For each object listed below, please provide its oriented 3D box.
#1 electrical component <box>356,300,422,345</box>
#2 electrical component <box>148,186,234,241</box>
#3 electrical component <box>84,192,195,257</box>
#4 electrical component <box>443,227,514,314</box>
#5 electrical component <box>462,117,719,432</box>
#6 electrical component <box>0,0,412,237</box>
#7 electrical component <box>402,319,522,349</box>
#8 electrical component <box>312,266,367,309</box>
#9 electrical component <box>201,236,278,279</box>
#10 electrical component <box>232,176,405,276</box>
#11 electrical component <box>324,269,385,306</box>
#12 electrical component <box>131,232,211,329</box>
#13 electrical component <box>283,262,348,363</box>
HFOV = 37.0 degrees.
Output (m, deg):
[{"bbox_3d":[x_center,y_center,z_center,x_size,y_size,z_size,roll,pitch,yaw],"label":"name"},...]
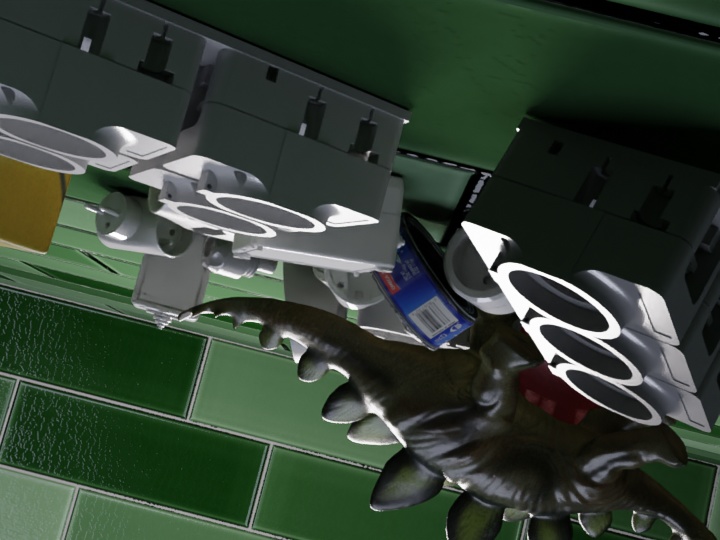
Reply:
[{"bbox_3d":[0.048,0.049,1.013,0.108,0.060,0.108,14,172,2],"label":"electrical component"},{"bbox_3d":[-0.101,-0.045,0.703,0.077,0.043,0.079,20,170,-31],"label":"electrical component"},{"bbox_3d":[-0.190,-0.041,0.883,0.077,0.043,0.079,8,169,38],"label":"electrical component"},{"bbox_3d":[0.126,0.009,0.649,0.138,0.052,0.074,11,171,26],"label":"electrical component"},{"bbox_3d":[0.114,0.010,0.475,0.089,0.061,0.150,23,164,34],"label":"electrical component"},{"bbox_3d":[-0.088,-0.067,0.479,0.186,0.060,0.105,18,171,-26],"label":"electrical component"},{"bbox_3d":[0.089,0.042,0.923,0.095,0.053,0.059,12,171,15],"label":"electrical component"},{"bbox_3d":[-0.012,0.003,0.884,0.044,0.044,0.065,10,166,24],"label":"electrical component"},{"bbox_3d":[-0.101,-0.013,0.920,0.062,0.043,0.043,17,171,-27],"label":"electrical component"},{"bbox_3d":[-0.018,-0.032,0.613,0.096,0.061,0.062,9,174,-19],"label":"electrical component"},{"bbox_3d":[0.000,0.000,0.800,0.055,0.055,0.047,15,175,-3],"label":"electrical component"},{"bbox_3d":[-0.171,0.008,0.990,0.062,0.096,0.061,15,173,-8],"label":"electrical component"},{"bbox_3d":[-0.044,0.037,0.983,0.064,0.099,0.099,8,171,3],"label":"electrical component"}]
